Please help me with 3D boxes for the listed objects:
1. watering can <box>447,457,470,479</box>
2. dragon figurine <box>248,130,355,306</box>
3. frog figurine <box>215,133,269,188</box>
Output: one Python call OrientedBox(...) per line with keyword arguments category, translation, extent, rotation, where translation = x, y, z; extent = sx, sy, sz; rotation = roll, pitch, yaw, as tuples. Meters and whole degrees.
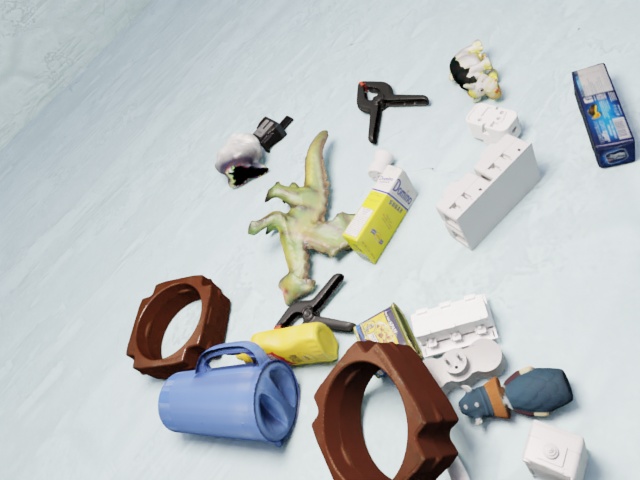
OrientedBox(category="watering can", translation=(0.229, 0.391, 0.617), extent=(0.349, 0.102, 0.227), rotation=(12, 65, 52))
OrientedBox(category="dragon figurine", translation=(0.003, -0.056, 1.105), extent=(0.244, 0.120, 0.416), rotation=(22, 72, 22))
OrientedBox(category="frog figurine", translation=(-0.215, -0.230, 1.336), extent=(0.135, 0.122, 0.163), rotation=(-38, 55, 29))
